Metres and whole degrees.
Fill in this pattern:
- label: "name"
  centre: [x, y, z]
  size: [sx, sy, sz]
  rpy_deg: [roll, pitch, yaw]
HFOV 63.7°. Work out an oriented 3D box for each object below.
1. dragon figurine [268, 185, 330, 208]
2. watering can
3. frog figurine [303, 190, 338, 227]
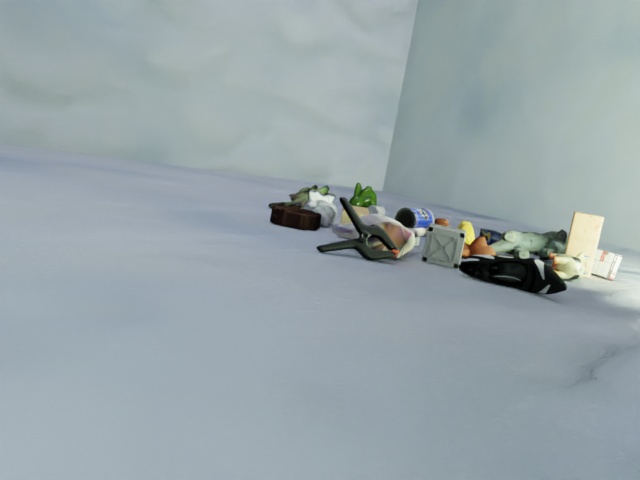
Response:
- label: "dragon figurine"
  centre: [-0.100, -0.161, 2.119]
  size: [0.244, 0.121, 0.411]
  rpy_deg: [-7, 9, -35]
- label: "watering can"
  centre: [0.212, -0.018, 1.510]
  size: [0.348, 0.103, 0.226]
  rpy_deg: [2, 11, -13]
- label: "frog figurine"
  centre: [0.006, -0.094, 1.866]
  size: [0.136, 0.121, 0.163]
  rpy_deg: [29, 36, -36]
